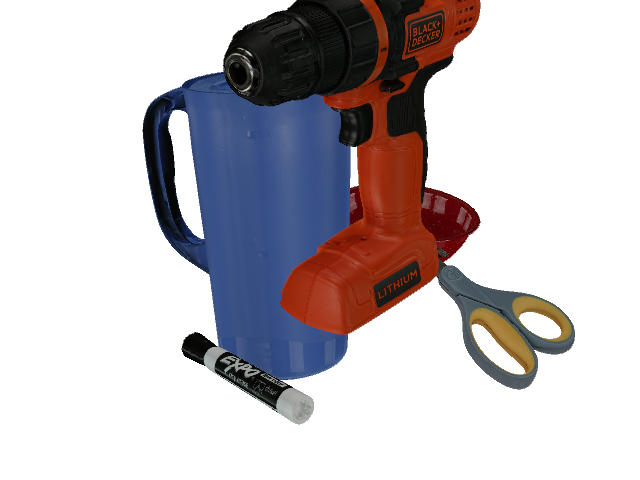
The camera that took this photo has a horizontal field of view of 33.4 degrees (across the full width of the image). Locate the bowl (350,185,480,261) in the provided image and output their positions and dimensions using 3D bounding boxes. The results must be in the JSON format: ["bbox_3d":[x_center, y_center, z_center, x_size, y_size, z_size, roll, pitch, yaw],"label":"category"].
[{"bbox_3d":[0.092,-0.010,1.181,0.162,0.055,0.162,5,25,-3],"label":"bowl"}]

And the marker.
[{"bbox_3d":[-0.051,0.087,0.695,0.020,0.020,0.121,0,16,-44],"label":"marker"}]

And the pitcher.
[{"bbox_3d":[-0.047,-0.017,0.863,0.144,0.243,0.149,-12,20,-30],"label":"pitcher"}]

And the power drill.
[{"bbox_3d":[0.018,-0.046,0.577,0.057,0.188,0.184,25,35,34],"label":"power drill"}]

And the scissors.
[{"bbox_3d":[0.123,0.032,0.836,0.096,0.016,0.202,-11,48,-21],"label":"scissors"}]
